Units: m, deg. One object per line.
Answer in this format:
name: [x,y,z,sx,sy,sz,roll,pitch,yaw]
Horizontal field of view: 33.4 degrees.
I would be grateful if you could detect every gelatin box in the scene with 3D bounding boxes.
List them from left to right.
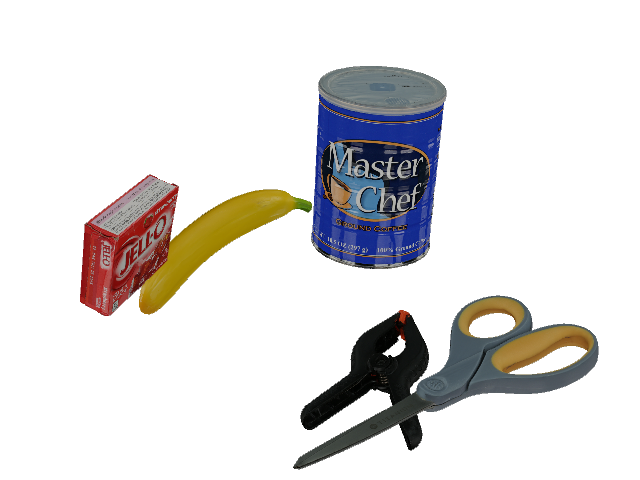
gelatin box: [-0.143,0.003,0.797,0.030,0.073,0.089,23,36,13]

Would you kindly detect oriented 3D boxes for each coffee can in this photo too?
coffee can: [0.046,-0.062,0.881,0.103,0.140,0.103,2,27,-1]

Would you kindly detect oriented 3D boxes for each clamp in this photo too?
clamp: [0.069,0.139,1.061,0.120,0.039,0.171,19,49,23]

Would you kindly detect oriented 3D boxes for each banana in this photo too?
banana: [-0.101,0.003,1.023,0.198,0.069,0.037,-31,40,2]

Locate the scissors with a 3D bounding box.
scissors: [0.065,0.076,0.622,0.201,0.016,0.096,-13,32,-16]
